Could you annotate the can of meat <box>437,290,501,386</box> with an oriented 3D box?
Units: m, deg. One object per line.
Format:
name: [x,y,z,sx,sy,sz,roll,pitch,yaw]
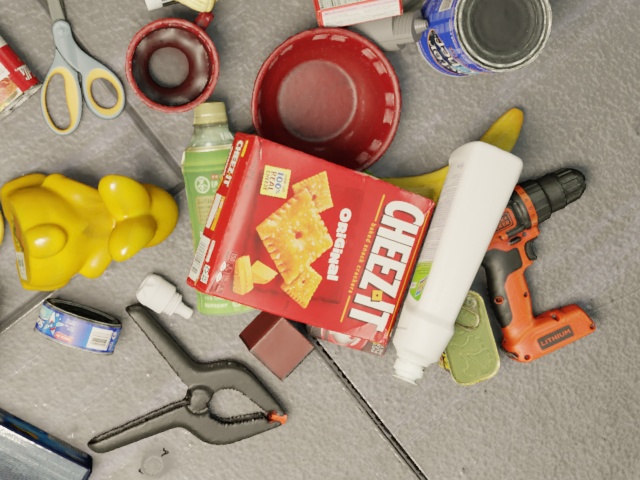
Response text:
can of meat: [0.150,0.101,1.180,0.057,0.084,0.102,-19,100,-8]

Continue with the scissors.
scissors: [-0.247,-0.208,1.102,0.096,0.016,0.202,3,96,-13]

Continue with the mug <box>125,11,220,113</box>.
mug: [-0.146,-0.186,1.089,0.093,0.081,0.117,32,90,-13]

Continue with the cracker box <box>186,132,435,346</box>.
cracker box: [-0.007,0.001,1.084,0.213,0.072,0.164,18,92,-24]

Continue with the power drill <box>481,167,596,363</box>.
power drill: [0.241,0.029,1.204,0.184,0.057,0.187,-25,98,-3]

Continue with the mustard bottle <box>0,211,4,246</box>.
mustard bottle: [-0.373,-0.025,1.078,0.096,0.058,0.191,-15,100,-11]

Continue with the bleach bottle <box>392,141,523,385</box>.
bleach bottle: [0.130,0.027,1.099,0.068,0.102,0.251,23,82,-5]

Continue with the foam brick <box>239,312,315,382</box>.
foam brick: [-0.047,0.110,1.147,0.053,0.078,0.051,45,86,-14]

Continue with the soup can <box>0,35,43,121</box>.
soup can: [-0.336,-0.173,1.062,0.068,0.068,0.102,-40,101,-4]

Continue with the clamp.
clamp: [-0.141,0.178,1.157,0.209,0.036,0.164,22,93,-15]

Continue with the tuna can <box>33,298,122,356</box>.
tuna can: [-0.249,0.089,1.101,0.086,0.086,0.034,19,91,-13]

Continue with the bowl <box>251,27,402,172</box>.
bowl: [0.002,-0.145,1.132,0.162,0.055,0.162,-3,103,-12]

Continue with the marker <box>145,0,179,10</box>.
marker: [-0.123,-0.264,1.117,0.121,0.020,0.020,-16,99,-8]

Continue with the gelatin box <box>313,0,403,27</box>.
gelatin box: [0.036,-0.259,1.115,0.089,0.073,0.030,-12,141,2]

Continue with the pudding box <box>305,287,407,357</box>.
pudding box: [0.042,0.063,1.178,0.090,0.039,0.113,17,93,-11]

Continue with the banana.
banana: [0.145,-0.081,1.181,0.197,0.037,0.069,-22,103,-7]

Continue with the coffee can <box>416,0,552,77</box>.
coffee can: [0.167,-0.224,1.115,0.102,0.140,0.103,-1,97,-11]
